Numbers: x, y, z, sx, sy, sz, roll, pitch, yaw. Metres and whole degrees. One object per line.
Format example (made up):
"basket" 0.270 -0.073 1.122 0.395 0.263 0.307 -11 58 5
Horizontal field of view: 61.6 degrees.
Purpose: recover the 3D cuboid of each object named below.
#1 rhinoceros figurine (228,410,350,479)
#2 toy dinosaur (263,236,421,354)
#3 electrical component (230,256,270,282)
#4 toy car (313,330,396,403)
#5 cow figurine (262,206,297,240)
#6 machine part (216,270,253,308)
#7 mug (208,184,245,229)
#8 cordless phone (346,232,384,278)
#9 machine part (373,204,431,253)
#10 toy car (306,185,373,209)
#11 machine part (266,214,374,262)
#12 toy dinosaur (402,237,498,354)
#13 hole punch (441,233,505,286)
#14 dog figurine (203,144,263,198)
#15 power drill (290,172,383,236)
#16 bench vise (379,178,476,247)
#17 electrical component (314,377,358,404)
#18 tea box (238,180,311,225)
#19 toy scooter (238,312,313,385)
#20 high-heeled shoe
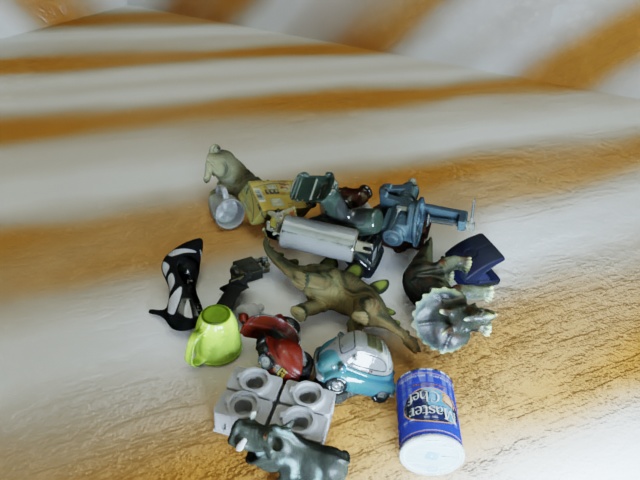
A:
"rhinoceros figurine" -0.050 0.330 0.825 0.190 0.112 0.073 19 39 5
"toy dinosaur" 0.020 0.104 1.152 0.472 0.105 0.198 30 25 25
"electrical component" -0.162 0.064 1.244 0.102 0.045 0.078 -12 40 -23
"toy car" 0.074 0.221 0.976 0.162 0.102 0.109 19 27 -7
"cow figurine" -0.098 -0.039 1.316 0.098 0.167 0.068 -10 79 -2
"machine part" -0.196 0.122 1.144 0.084 0.039 0.139 -20 27 36
"mug" -0.259 -0.095 1.414 0.081 0.109 0.107 -24 31 -22
"cordless phone" 0.056 0.023 1.307 0.184 0.088 0.146 5 24 17
"machine part" 0.206 -0.036 1.428 0.179 0.056 0.179 3 34 -2
"toy car" 0.042 -0.114 1.359 0.089 0.053 0.202 -36 30 -28
"machine part" -0.002 -0.004 1.196 0.243 0.079 0.079 12 35 5
"toy dinosaur" 0.252 0.106 1.176 0.192 0.131 0.405 2 26 -19
"hole punch" 0.372 0.052 1.300 0.116 0.092 0.142 -10 41 -15
"dog figurine" -0.210 -0.178 1.483 0.191 0.172 0.121 3 45 10
"power drill" 0.014 -0.067 1.225 0.232 0.207 0.086 4 59 33
"bench vise" 0.254 -0.063 1.299 0.241 0.128 0.224 9 35 19
"electrical component" 0.021 0.274 0.987 0.094 0.021 0.063 -6 36 -27
"tea box" -0.116 -0.101 1.406 0.169 0.068 0.098 -5 60 -42
"toy scooter" -0.091 0.193 1.017 0.135 0.075 0.184 27 21 -27
"high-heeled shoe" -0.269 0.084 1.150 0.145 0.086 0.249 0 48 26
